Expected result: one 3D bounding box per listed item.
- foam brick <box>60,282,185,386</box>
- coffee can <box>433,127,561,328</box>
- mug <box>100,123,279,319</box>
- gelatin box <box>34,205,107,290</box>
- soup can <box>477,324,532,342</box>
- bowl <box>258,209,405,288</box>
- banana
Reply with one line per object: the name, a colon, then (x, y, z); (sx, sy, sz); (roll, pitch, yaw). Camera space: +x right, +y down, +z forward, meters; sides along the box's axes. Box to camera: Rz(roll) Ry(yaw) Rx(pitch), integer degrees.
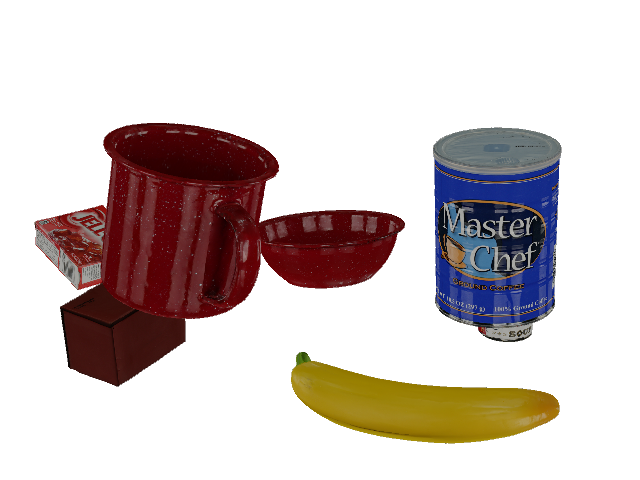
foam brick: (-0.144, 0.061, 0.785); (0.053, 0.051, 0.078); (14, 29, 32)
coffee can: (0.146, -0.012, 0.889); (0.103, 0.140, 0.103); (-3, 23, 1)
mug: (-0.067, -0.006, 0.568); (0.093, 0.081, 0.117); (-7, 28, -38)
gelatin box: (-0.214, 0.004, 0.995); (0.073, 0.030, 0.089); (-17, 40, -36)
soup can: (0.226, 0.064, 1.296); (0.068, 0.102, 0.068); (0, 19, 0)
bowl: (0.008, 0.011, 1.097); (0.162, 0.055, 0.162); (-4, 13, 1)
banana: (0.056, 0.105, 0.716); (0.198, 0.037, 0.069); (9, 34, 26)
